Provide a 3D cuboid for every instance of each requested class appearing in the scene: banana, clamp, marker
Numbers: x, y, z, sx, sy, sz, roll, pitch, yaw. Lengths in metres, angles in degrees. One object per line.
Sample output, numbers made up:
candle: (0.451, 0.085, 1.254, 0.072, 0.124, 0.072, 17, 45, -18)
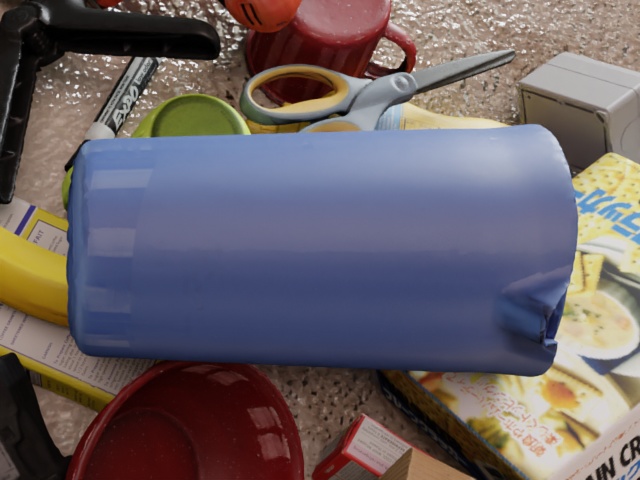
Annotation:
banana: (-0.130, 0.020, 0.603, 0.197, 0.037, 0.069, 7, 51, -10)
clamp: (-0.168, -0.129, 0.664, 0.164, 0.036, 0.210, -31, 55, -9)
marker: (-0.135, -0.087, 0.707, 0.020, 0.020, 0.121, 26, 64, -2)

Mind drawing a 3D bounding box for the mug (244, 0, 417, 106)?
mug: (0.011, -0.142, 0.732, 0.117, 0.082, 0.093, 24, 64, -3)

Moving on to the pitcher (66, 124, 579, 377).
pitcher: (-0.004, 0.001, 0.554, 0.242, 0.149, 0.145, 1, 72, -9)

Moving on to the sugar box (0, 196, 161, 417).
sugar box: (-0.167, 0.034, 0.634, 0.176, 0.048, 0.093, 24, 66, 0)

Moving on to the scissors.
scissors: (0.049, -0.081, 0.688, 0.201, 0.016, 0.096, -5, 65, -17)

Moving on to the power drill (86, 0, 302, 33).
power drill: (-0.067, -0.215, 0.704, 0.188, 0.057, 0.184, 6, 57, 31)

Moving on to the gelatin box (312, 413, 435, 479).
gelatin box: (0.046, 0.143, 0.624, 0.089, 0.073, 0.030, 31, 63, 1)

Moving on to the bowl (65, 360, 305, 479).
bowl: (-0.083, 0.139, 0.580, 0.161, 0.055, 0.162, 0, 90, -46)

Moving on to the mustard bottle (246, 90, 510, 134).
mustard bottle: (0.043, -0.053, 0.715, 0.191, 0.058, 0.096, 15, 64, -8)

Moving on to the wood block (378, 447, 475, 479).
wood block: (0.109, 0.205, 0.547, 0.206, 0.090, 0.090, 27, 45, -8)
